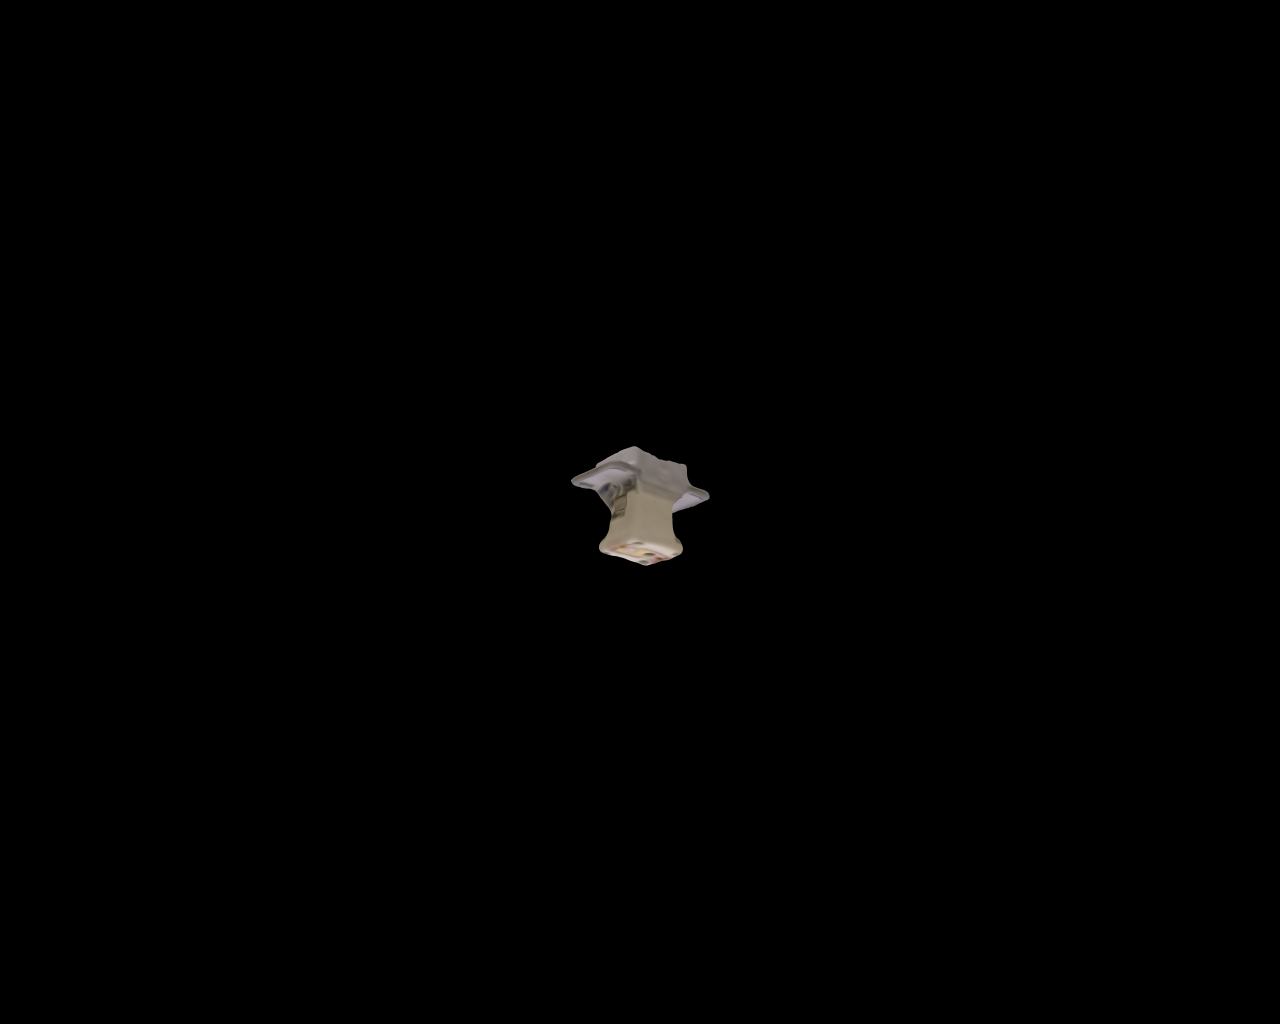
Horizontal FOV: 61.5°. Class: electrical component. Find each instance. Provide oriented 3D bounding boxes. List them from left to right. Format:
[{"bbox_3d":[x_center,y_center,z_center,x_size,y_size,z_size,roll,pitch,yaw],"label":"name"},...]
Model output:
[{"bbox_3d":[0.001,-0.003,0.650,0.081,0.064,0.042,17,-27,-38],"label":"electrical component"}]
